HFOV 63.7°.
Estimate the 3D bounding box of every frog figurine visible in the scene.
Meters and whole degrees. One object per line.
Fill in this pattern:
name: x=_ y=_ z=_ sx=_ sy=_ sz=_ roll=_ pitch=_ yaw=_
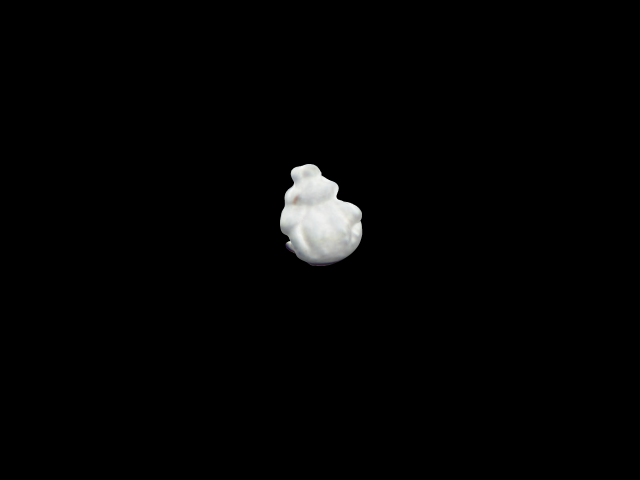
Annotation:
frog figurine: x=0.003 y=-0.043 z=0.850 sx=0.137 sy=0.156 sz=0.125 roll=0 pitch=33 yaw=0
